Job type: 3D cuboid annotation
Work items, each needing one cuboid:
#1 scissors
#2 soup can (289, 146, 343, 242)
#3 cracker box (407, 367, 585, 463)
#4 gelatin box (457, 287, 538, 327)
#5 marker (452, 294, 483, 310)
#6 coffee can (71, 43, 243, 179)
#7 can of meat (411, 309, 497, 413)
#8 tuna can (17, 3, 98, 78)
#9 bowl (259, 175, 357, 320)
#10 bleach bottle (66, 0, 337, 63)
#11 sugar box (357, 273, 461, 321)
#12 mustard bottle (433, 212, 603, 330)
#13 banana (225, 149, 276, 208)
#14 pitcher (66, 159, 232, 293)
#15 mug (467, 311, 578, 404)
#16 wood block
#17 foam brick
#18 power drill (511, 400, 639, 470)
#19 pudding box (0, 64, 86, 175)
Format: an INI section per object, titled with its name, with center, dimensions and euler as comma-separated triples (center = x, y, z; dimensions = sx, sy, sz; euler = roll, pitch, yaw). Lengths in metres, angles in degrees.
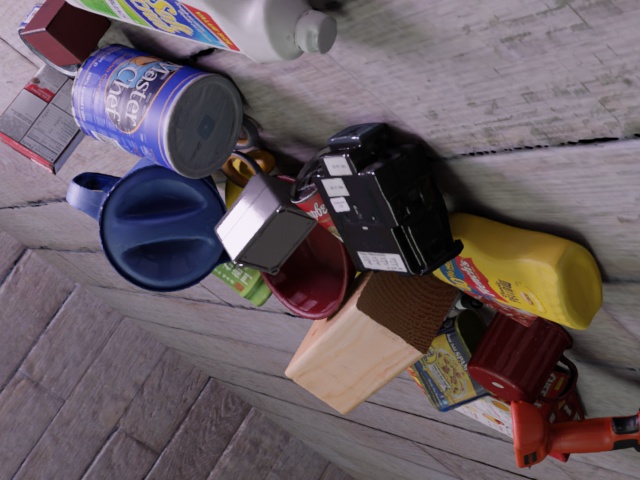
[scissors]
center = -0.126, -0.096, 1.165
dimensions = 0.202, 0.016, 0.096
euler = -2, 119, 51
[soup can]
center = 0.030, -0.034, 1.035
dimensions = 0.102, 0.068, 0.069
euler = 38, 164, -23
[cracker box]
center = 0.213, 0.181, 1.330
dimensions = 0.214, 0.072, 0.164
euler = 22, 163, 31
[gelatin box]
center = 0.180, 0.046, 1.057
dimensions = 0.089, 0.030, 0.073
euler = 30, 164, 10
[marker]
center = 0.150, 0.070, 1.209
dimensions = 0.020, 0.020, 0.121
euler = 37, 165, -14
[coffee can]
center = -0.161, -0.129, 1.053
dimensions = 0.140, 0.102, 0.102
euler = 22, 162, 34
[can of meat]
center = 0.156, 0.140, 1.221
dimensions = 0.084, 0.057, 0.102
euler = -29, 87, 37
[tuna can]
center = -0.285, -0.216, 1.162
dimensions = 0.086, 0.033, 0.086
euler = 30, 164, 10
[bowl]
center = -0.008, 0.001, 1.143
dimensions = 0.162, 0.055, 0.162
euler = 27, 128, 42
[bleach bottle]
center = -0.102, -0.195, 0.818
dimensions = 0.251, 0.068, 0.102
euler = 22, 162, 25
[sugar box]
center = 0.083, 0.051, 1.234
dimensions = 0.093, 0.048, 0.176
euler = 41, 160, -14
[mustard bottle]
center = 0.156, 0.019, 0.968
dimensions = 0.192, 0.058, 0.096
euler = 19, 156, 42
[banana]
center = -0.079, -0.052, 1.215
dimensions = 0.070, 0.037, 0.198
euler = 32, 151, 16
[pitcher]
center = -0.179, -0.039, 1.188
dimensions = 0.149, 0.145, 0.243
euler = 63, 180, -14
[mug]
center = 0.220, 0.130, 1.141
dimensions = 0.117, 0.081, 0.093
euler = 33, 165, -1
[wood block]
center = 0.051, 0.101, 1.152
dimensions = 0.090, 0.090, 0.206
euler = 34, 147, -4
[foam brick]
center = -0.257, -0.213, 1.080
dimensions = 0.051, 0.053, 0.078
euler = 42, 164, -30
[power drill]
center = 0.290, 0.191, 1.086
dimensions = 0.188, 0.057, 0.184
euler = -4, 154, 10
[pudding box]
center = -0.330, -0.149, 1.303
dimensions = 0.090, 0.113, 0.039
euler = 33, 161, 0
